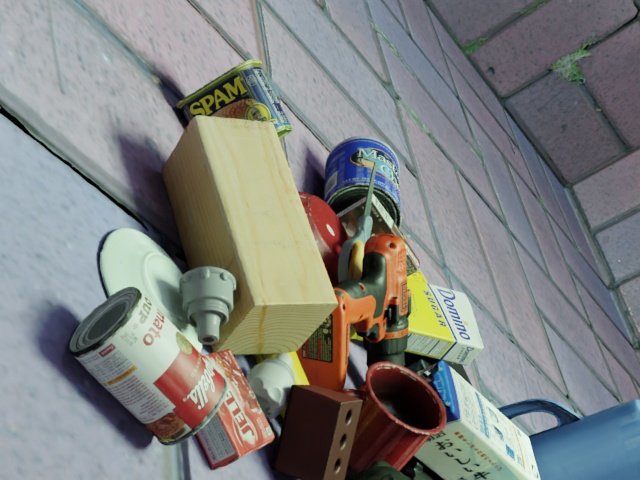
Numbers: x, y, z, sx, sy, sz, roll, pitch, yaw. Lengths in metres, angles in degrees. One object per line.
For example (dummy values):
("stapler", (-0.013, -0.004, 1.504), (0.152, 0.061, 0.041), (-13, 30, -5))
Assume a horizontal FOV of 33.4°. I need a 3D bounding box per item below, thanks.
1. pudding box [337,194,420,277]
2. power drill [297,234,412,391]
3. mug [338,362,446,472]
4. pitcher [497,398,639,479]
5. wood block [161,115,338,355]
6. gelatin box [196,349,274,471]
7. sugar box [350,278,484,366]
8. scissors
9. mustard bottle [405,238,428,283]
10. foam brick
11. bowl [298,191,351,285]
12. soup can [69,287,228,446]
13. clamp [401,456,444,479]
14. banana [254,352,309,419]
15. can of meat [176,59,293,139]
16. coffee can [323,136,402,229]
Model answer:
("pudding box", (0.059, 0.010, 1.333), (0.113, 0.090, 0.039), (56, 18, -9))
("power drill", (0.040, 0.098, 1.126), (0.187, 0.057, 0.184), (-25, 115, -60))
("mug", (0.054, 0.178, 1.046), (0.117, 0.082, 0.093), (18, 32, -28))
("pitcher", (0.290, 0.274, 1.281), (0.149, 0.243, 0.145), (55, 17, -33))
("wood block", (-0.070, -0.005, 0.989), (0.090, 0.091, 0.206), (1, 56, -33))
("gelatin box", (-0.080, 0.138, 0.883), (0.089, 0.030, 0.073), (62, 19, 8))
("sugar box", (0.109, 0.091, 1.296), (0.176, 0.048, 0.093), (13, 42, -24))
("scissors", (0.057, 0.002, 1.250), (0.201, 0.016, 0.096), (-67, 142, -50))
("mustard bottle", (0.110, 0.052, 1.447), (0.096, 0.058, 0.192), (5, 56, -64))
("foam brick", (-0.001, 0.171, 0.943), (0.053, 0.051, 0.078), (13, 90, -64))
("bowl", (-0.008, 0.002, 1.231), (0.162, 0.055, 0.162), (48, 22, -27))
("soup can", (-0.125, 0.092, 0.782), (0.102, 0.069, 0.068), (50, 21, -22))
("clamp", (0.098, 0.248, 1.157), (0.164, 0.036, 0.209), (61, 21, 4))
("banana", (-0.033, 0.120, 1.020), (0.069, 0.037, 0.198), (26, 38, -58))
("can of meat", (-0.091, -0.133, 1.154), (0.084, 0.102, 0.057), (62, 18, 1))
("coffee can", (0.055, -0.062, 1.410), (0.102, 0.103, 0.140), (51, 21, -23))
